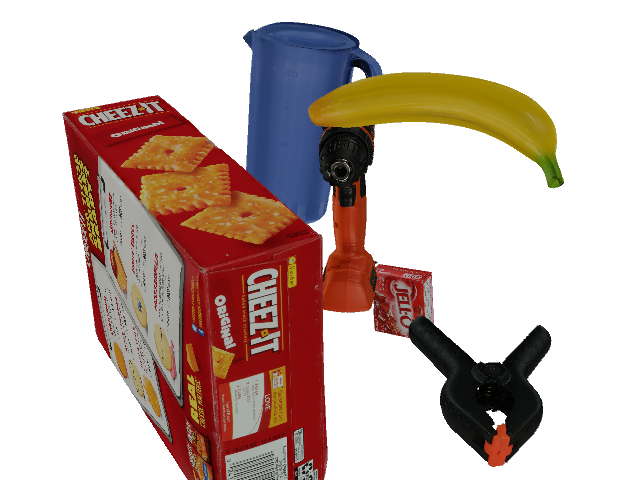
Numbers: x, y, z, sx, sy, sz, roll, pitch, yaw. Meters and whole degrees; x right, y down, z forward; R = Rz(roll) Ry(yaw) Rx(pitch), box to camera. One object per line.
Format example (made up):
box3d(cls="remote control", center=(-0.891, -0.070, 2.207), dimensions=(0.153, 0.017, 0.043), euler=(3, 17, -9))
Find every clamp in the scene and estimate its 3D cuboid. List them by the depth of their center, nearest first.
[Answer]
box3d(cls="clamp", center=(0.143, 0.113, 0.854), dimensions=(0.120, 0.039, 0.171), euler=(-5, 33, -5))

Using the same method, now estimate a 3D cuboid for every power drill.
box3d(cls="power drill", center=(0.027, -0.028, 1.046), dimensions=(0.057, 0.188, 0.184), euler=(3, 20, 6))

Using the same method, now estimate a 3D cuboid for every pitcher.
box3d(cls="pitcher", center=(-0.022, -0.144, 1.344), dimensions=(0.144, 0.243, 0.149), euler=(-3, 26, -23))

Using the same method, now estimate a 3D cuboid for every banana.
box3d(cls="banana", center=(0.092, -0.095, 0.793), dimensions=(0.198, 0.069, 0.037), euler=(15, -37, 17))

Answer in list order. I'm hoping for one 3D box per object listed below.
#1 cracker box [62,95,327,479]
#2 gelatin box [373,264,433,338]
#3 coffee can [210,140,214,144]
box3d(cls="cracker box", center=(-0.073, 0.030, 0.605), dimensions=(0.072, 0.164, 0.214), euler=(-15, 32, -24))
box3d(cls="gelatin box", center=(0.103, 0.077, 1.336), dimensions=(0.073, 0.089, 0.030), euler=(10, 31, 28))
box3d(cls="coffee can", center=(-0.133, -0.008, 0.878), dimensions=(0.103, 0.140, 0.103), euler=(-2, 20, 1))
